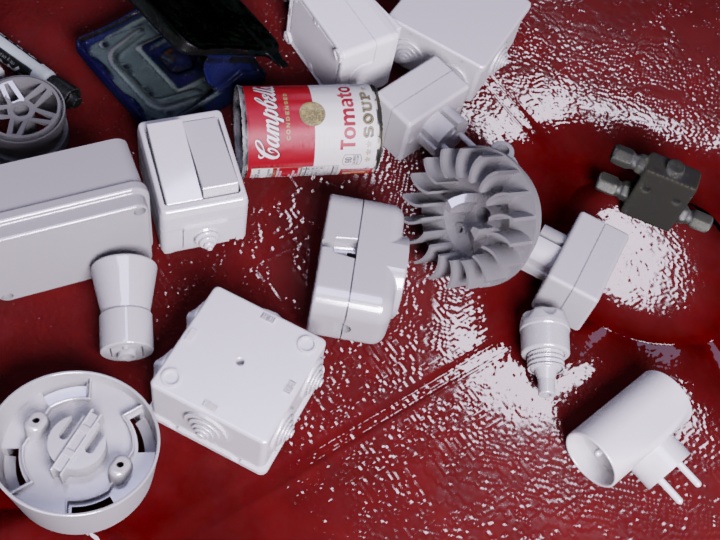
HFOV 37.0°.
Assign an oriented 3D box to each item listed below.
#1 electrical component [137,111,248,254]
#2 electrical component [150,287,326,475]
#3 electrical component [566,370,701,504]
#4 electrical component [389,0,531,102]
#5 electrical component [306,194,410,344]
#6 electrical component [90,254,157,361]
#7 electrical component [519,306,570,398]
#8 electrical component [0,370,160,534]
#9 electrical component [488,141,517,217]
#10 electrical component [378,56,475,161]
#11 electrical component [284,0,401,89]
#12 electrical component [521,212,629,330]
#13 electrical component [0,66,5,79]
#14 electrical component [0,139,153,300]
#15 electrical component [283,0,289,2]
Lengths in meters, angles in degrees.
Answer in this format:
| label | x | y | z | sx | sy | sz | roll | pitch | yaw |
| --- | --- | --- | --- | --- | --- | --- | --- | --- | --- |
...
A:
| label | x | y | z | sx | sy | sz | roll | pitch | yaw |
| --- | --- | --- | --- | --- | --- | --- | --- | --- | --- |
| electrical component | -0.117 | -0.059 | 0.757 | 0.062 | 0.061 | 0.096 | -12 | 63 | -15 |
| electrical component | -0.078 | 0.069 | 0.695 | 0.100 | 0.048 | 0.099 | 26 | 59 | 7 |
| electrical component | 0.191 | 0.118 | 0.713 | 0.077 | 0.043 | 0.079 | -33 | 71 | -24 |
| electrical component | 0.077 | -0.195 | 0.874 | 0.100 | 0.048 | 0.099 | 30 | 60 | 9 |
| electrical component | 0.000 | 0.000 | 0.745 | 0.059 | 0.053 | 0.095 | 10 | 59 | -3 |
| electrical component | -0.155 | 0.027 | 0.713 | 0.044 | 0.044 | 0.065 | -3 | 66 | -11 |
| electrical component | 0.128 | 0.058 | 0.743 | 0.035 | 0.035 | 0.061 | 6 | 62 | -5 |
| electrical component | -0.170 | 0.109 | 0.648 | 0.099 | 0.064 | 0.099 | 4 | 60 | -7 |
| electrical component | 0.098 | -0.071 | 0.797 | 0.048 | 0.062 | 0.048 | 4 | 59 | -7 |
| electrical component | 0.057 | -0.112 | 0.823 | 0.066 | 0.047 | 0.076 | -36 | 71 | -25 |
| electrical component | -0.016 | -0.190 | 0.849 | 0.061 | 0.061 | 0.096 | -25 | 67 | -21 |
| electrical component | 0.142 | -0.008 | 0.776 | 0.077 | 0.047 | 0.065 | 28 | 60 | 8 |
| electrical component | -0.296 | -0.147 | 0.790 | 0.055 | 0.045 | 0.045 | 36 | 61 | 12 |
| electrical component | -0.199 | -0.033 | 0.719 | 0.113 | 0.078 | 0.057 | -16 | 61 | -17 |
| electrical component | -0.069 | -0.283 | 0.901 | 0.074 | 0.052 | 0.138 | -5 | 61 | -12 |
